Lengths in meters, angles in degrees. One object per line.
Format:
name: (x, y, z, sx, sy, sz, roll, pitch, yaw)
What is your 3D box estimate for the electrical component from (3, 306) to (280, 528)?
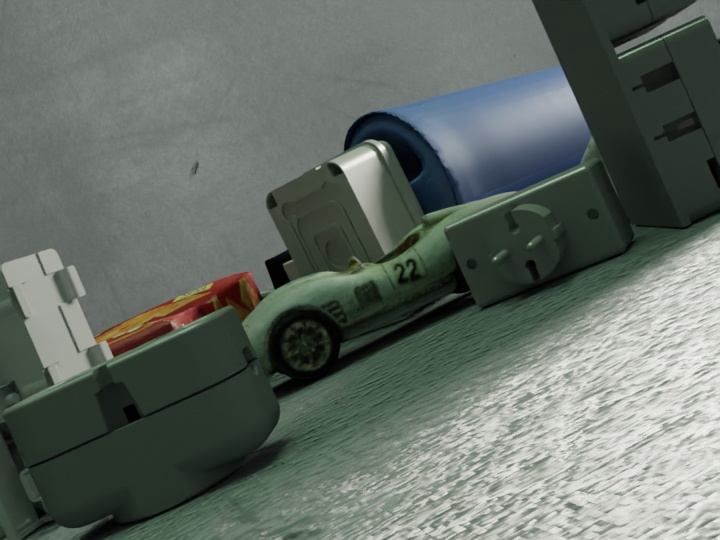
electrical component: (-0.084, 0.061, 0.431, 0.095, 0.059, 0.053, -24, 3, 6)

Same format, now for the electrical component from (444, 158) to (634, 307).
electrical component: (0.086, -0.015, 0.544, 0.083, 0.047, 0.076, -23, 3, 25)

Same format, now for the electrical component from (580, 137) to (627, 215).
electrical component: (0.155, -0.056, 0.660, 0.077, 0.043, 0.079, 91, -156, -64)

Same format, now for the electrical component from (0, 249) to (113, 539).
electrical component: (-0.157, 0.056, 0.521, 0.063, 0.121, 0.079, -21, 4, 25)

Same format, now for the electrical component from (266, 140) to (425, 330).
electrical component: (0.001, -0.020, 0.708, 0.078, 0.113, 0.057, -22, 6, 42)

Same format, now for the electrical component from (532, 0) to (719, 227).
electrical component: (0.145, -0.120, 0.566, 0.060, 0.186, 0.105, -25, 3, 2)

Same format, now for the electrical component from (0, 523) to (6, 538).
electrical component: (-0.234, 0.131, 0.541, 0.100, 0.048, 0.100, -27, 3, -41)

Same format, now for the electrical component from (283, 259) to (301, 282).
electrical component: (-0.030, 0.015, 0.801, 0.044, 0.065, 0.044, -25, 3, 1)

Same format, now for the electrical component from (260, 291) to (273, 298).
electrical component: (-0.088, 0.042, 1.020, 0.045, 0.045, 0.055, -25, 2, -8)
